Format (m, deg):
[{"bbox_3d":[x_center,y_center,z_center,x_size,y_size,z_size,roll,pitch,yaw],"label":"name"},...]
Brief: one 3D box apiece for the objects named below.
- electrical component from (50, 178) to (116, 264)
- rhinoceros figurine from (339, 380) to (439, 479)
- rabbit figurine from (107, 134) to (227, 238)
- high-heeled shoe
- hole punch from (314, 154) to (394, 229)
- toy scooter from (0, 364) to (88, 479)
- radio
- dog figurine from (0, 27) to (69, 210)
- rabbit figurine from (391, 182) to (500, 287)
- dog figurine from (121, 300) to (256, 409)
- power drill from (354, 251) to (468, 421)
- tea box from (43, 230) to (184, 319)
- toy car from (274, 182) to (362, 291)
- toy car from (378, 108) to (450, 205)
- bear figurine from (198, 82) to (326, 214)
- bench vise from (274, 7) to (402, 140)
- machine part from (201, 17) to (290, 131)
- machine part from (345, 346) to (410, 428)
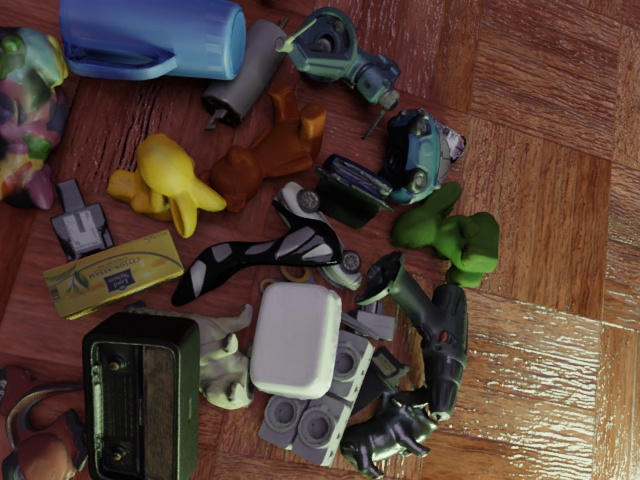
[{"bbox_3d":[-0.349,-0.025,0.779,0.075,0.048,0.119,-24,87,-19],"label":"electrical component"},{"bbox_3d":[0.118,0.291,0.846,0.190,0.073,0.112,-27,77,-17],"label":"rhinoceros figurine"},{"bbox_3d":[-0.220,-0.080,0.762,0.122,0.173,0.162,-41,88,-23],"label":"rabbit figurine"},{"bbox_3d":[-0.090,0.050,0.793,0.249,0.086,0.145,-43,76,-1],"label":"high-heeled shoe"},{"bbox_3d":[0.053,-0.091,0.877,0.142,0.116,0.092,30,65,-9],"label":"hole punch"},{"bbox_3d":[-0.356,0.241,0.713,0.135,0.075,0.184,-20,81,-18],"label":"toy scooter"},{"bbox_3d":[-0.228,0.210,0.693,0.131,0.073,0.229,8,105,9],"label":"radio"},{"bbox_3d":[-0.403,-0.148,0.725,0.108,0.191,0.219,1,64,-22],"label":"dog figurine"},{"bbox_3d":[0.210,-0.018,0.908,0.170,0.121,0.159,15,72,2],"label":"rabbit figurine"},{"bbox_3d":[-0.194,0.171,0.777,0.191,0.121,0.172,-1,104,12],"label":"dog figurine"},{"bbox_3d":[0.153,0.129,0.830,0.207,0.086,0.232,40,46,-12],"label":"power drill"},{"bbox_3d":[-0.285,0.049,0.758,0.170,0.098,0.068,-20,86,-20],"label":"tea box"},{"bbox_3d":[-0.002,-0.003,0.861,0.056,0.073,0.201,-34,90,-22],"label":"toy car"},{"bbox_3d":[0.167,-0.137,0.909,0.103,0.109,0.161,4,97,-28],"label":"toy car"},{"bbox_3d":[-0.095,-0.140,0.838,0.196,0.131,0.120,-29,53,-23],"label":"bear figurine"},{"bbox_3d":[0.024,-0.290,0.877,0.240,0.129,0.223,-16,75,-52],"label":"bench vise"},{"bbox_3d":[-0.119,-0.273,0.878,0.079,0.079,0.243,31,74,-8],"label":"machine part"},{"bbox_3d":[0.070,0.228,0.844,0.139,0.084,0.039,-40,126,-10],"label":"machine part"}]
